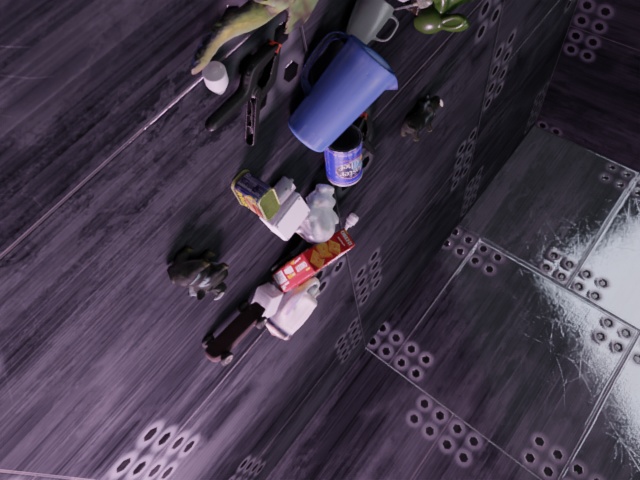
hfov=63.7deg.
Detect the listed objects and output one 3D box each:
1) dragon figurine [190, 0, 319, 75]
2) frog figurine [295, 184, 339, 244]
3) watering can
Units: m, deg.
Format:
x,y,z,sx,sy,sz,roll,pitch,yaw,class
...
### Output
x,y,z,sx,sy,sz,roll,pitch,yaw,class
-0.056,-0.425,0.887,0.408,0.123,0.242,-51,166,8,dragon figurine
0.004,-0.072,1.431,0.136,0.125,0.157,18,117,-46,frog figurine
-0.074,0.219,1.672,0.225,0.104,0.344,-50,169,-6,watering can
